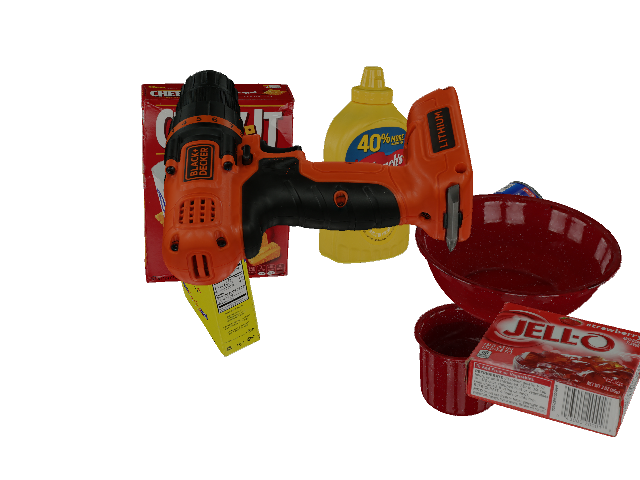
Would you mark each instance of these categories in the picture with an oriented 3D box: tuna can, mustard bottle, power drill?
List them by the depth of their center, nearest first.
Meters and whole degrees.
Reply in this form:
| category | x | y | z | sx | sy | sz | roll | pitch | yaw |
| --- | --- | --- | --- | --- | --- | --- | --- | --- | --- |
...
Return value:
| category | x | y | z | sx | sy | sz | roll | pitch | yaw |
| --- | --- | --- | --- | --- | --- | --- | --- | --- | --- |
| power drill | -0.005 | -0.051 | 0.665 | 0.187 | 0.057 | 0.184 | -5 | 44 | 2 |
| mustard bottle | 0.048 | -0.077 | 1.065 | 0.096 | 0.192 | 0.058 | -8 | 19 | -30 |
| tuna can | 0.227 | -0.023 | 1.220 | 0.033 | 0.086 | 0.086 | -29 | 11 | -20 |

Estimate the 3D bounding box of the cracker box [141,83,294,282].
| category | x | y | z | sx | sy | sz | roll | pitch | yaw |
| --- | --- | --- | --- | --- | --- | --- | --- | --- | --- |
| cracker box | -0.115 | -0.063 | 1.187 | 0.164 | 0.214 | 0.072 | -2 | 24 | -11 |

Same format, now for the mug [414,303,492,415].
| category | x | y | z | sx | sy | sz | roll | pitch | yaw |
| --- | --- | --- | --- | --- | --- | --- | --- | --- | --- |
| mug | 0.149 | 0.118 | 1.092 | 0.093 | 0.081 | 0.117 | 19 | 40 | 31 |

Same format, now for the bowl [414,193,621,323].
| category | x | y | z | sx | sy | sz | roll | pitch | yaw |
| --- | --- | --- | --- | --- | --- | --- | --- | --- | --- |
| bowl | 0.154 | 0.022 | 0.853 | 0.162 | 0.055 | 0.162 | 2 | 30 | -1 |

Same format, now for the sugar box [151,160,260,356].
| category | x | y | z | sx | sy | sz | roll | pitch | yaw |
| --- | --- | --- | --- | --- | --- | --- | --- | --- | --- |
| sugar box | -0.101 | 0.014 | 0.951 | 0.048 | 0.176 | 0.093 | -28 | 50 | -15 |

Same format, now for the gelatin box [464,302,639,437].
| category | x | y | z | sx | sy | sz | roll | pitch | yaw |
| --- | --- | --- | --- | --- | --- | --- | --- | --- | --- |
| gelatin box | 0.136 | 0.071 | 0.615 | 0.089 | 0.030 | 0.073 | 13 | 29 | 23 |
